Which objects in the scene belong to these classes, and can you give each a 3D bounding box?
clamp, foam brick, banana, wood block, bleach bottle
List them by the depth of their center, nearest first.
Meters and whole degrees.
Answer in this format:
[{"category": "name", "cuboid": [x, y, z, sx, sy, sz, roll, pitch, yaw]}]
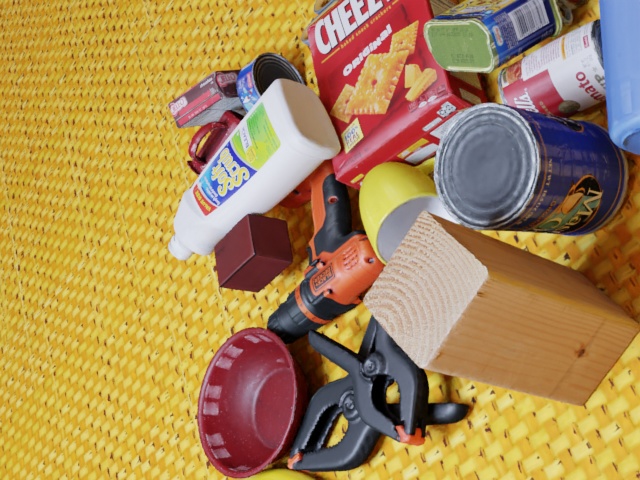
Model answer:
[{"category": "wood block", "cuboid": [0.148, 0.060, 0.850, 0.091, 0.205, 0.090, -58, 43, 15]}, {"category": "clamp", "cuboid": [0.049, 0.123, 1.014, 0.120, 0.039, 0.171, -38, 51, 34]}, {"category": "clamp", "cuboid": [0.048, 0.168, 1.049, 0.210, 0.036, 0.165, -51, 45, 17]}, {"category": "banana", "cuboid": [-0.025, 0.271, 1.091, 0.198, 0.037, 0.069, 19, 90, 49]}, {"category": "foam brick", "cuboid": [-0.072, 0.015, 1.149, 0.078, 0.051, 0.053, -41, 49, 44]}, {"category": "bleach bottle", "cuboid": [-0.086, -0.056, 1.156, 0.251, 0.067, 0.102, -45, 51, 33]}]

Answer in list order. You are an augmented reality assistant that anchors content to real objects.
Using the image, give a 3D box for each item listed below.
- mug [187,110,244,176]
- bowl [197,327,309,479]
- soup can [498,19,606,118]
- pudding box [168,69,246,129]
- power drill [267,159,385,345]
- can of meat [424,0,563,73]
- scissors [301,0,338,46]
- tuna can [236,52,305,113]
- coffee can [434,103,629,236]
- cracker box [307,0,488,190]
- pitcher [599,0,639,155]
[{"category": "mug", "cuboid": [-0.106, -0.104, 1.259, 0.081, 0.117, 0.093, -56, 47, 9]}, {"category": "bowl", "cuboid": [-0.062, 0.178, 1.151, 0.162, 0.055, 0.162, -20, 62, 42]}, {"category": "soup can", "cuboid": [0.220, -0.145, 0.952, 0.102, 0.068, 0.068, -25, 59, 39]}, {"category": "pudding box", "cuboid": [-0.114, -0.173, 1.291, 0.090, 0.113, 0.039, -25, 82, 39]}, {"category": "power drill", "cuboid": [-0.008, 0.001, 1.158, 0.185, 0.057, 0.188, -39, 52, 35]}, {"category": "can of meat", "cuboid": [0.158, -0.197, 0.990, 0.083, 0.057, 0.102, -32, 23, -21]}, {"category": "scissors", "cuboid": [0.047, -0.299, 1.213, 0.202, 0.016, 0.096, -41, 30, 32]}, {"category": "tuna can", "cuboid": [-0.056, -0.174, 1.250, 0.034, 0.086, 0.086, -27, 57, 40]}, {"category": "coffee can", "cuboid": [0.179, -0.056, 0.896, 0.103, 0.140, 0.103, -2, 87, 44]}, {"category": "cracker box", "cuboid": [0.075, -0.179, 1.120, 0.164, 0.072, 0.214, -34, 52, 34]}, {"category": "pitcher", "cuboid": [0.288, -0.197, 0.848, 0.145, 0.149, 0.243, -6, 75, 31]}]
